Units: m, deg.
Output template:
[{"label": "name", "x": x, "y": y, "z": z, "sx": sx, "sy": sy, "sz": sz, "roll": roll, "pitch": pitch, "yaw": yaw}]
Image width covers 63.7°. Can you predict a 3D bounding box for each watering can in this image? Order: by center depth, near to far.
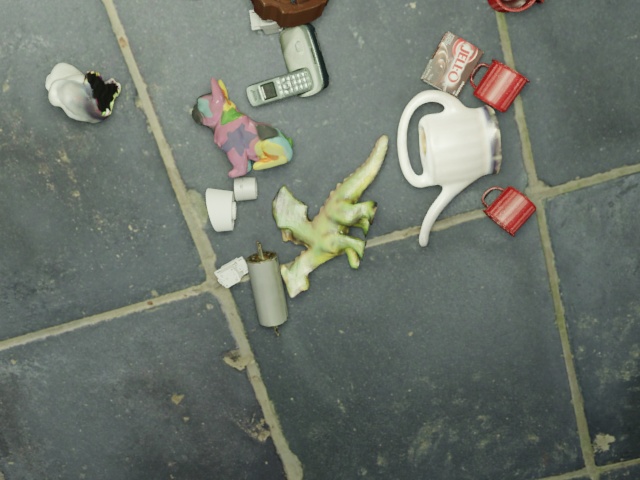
[{"label": "watering can", "x": 0.291, "y": -0.162, "z": 1.139, "sx": 0.224, "sy": 0.105, "sz": 0.343, "roll": -10, "pitch": 108, "yaw": 4}]

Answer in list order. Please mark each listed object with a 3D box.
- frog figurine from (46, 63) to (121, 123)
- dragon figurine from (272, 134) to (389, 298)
[{"label": "frog figurine", "x": -0.527, "y": -0.315, "z": 1.104, "sx": 0.159, "sy": 0.139, "sz": 0.121, "roll": 8, "pitch": 113, "yaw": 16}, {"label": "dragon figurine", "x": 0.004, "y": -0.060, "z": 1.185, "sx": 0.243, "sy": 0.123, "sz": 0.408, "roll": 13, "pitch": 97, "yaw": 6}]
